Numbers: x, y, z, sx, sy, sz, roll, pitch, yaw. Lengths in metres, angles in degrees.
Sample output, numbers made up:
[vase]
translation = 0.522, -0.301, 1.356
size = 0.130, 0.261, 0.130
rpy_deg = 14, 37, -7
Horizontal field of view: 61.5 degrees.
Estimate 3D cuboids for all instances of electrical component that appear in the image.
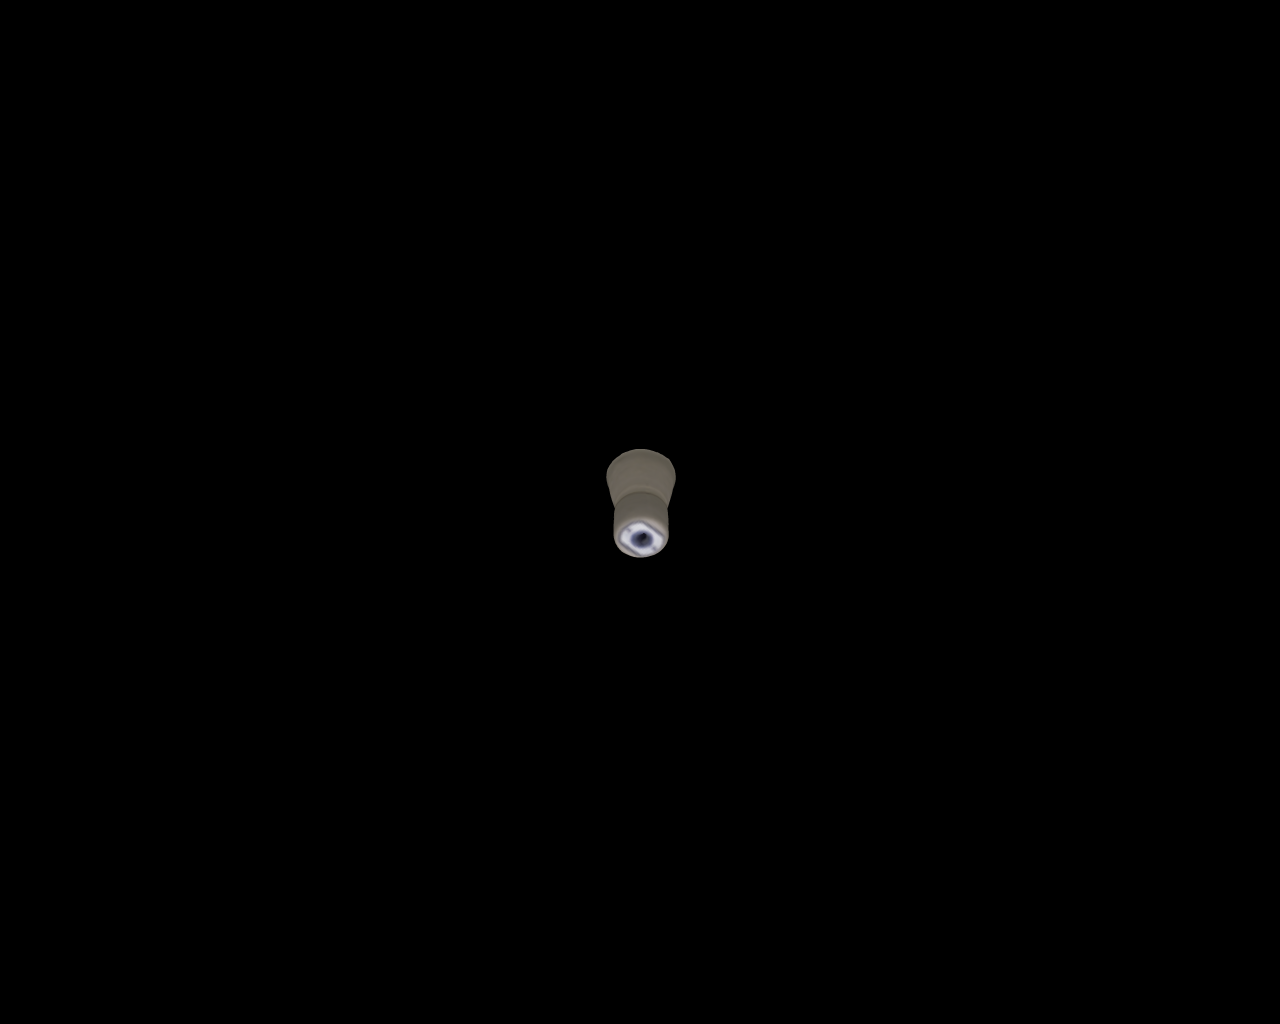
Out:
[electrical component]
translation = 0.001, -0.003, 0.650
size = 0.044, 0.044, 0.065
rpy_deg = 0, 39, 0
